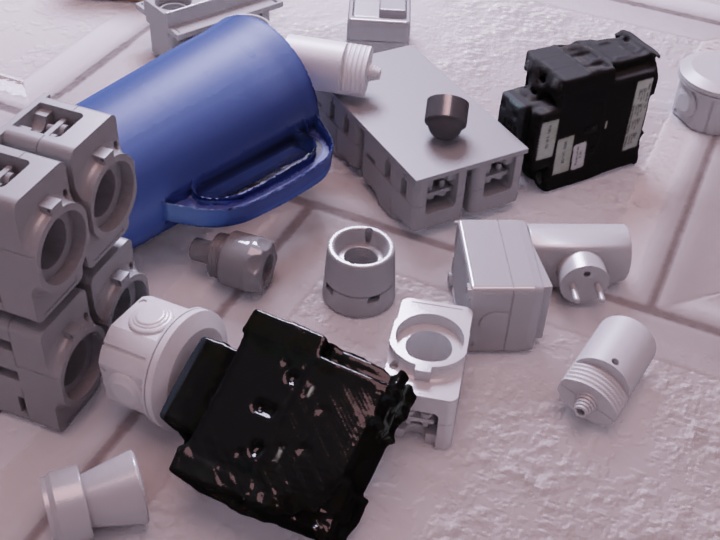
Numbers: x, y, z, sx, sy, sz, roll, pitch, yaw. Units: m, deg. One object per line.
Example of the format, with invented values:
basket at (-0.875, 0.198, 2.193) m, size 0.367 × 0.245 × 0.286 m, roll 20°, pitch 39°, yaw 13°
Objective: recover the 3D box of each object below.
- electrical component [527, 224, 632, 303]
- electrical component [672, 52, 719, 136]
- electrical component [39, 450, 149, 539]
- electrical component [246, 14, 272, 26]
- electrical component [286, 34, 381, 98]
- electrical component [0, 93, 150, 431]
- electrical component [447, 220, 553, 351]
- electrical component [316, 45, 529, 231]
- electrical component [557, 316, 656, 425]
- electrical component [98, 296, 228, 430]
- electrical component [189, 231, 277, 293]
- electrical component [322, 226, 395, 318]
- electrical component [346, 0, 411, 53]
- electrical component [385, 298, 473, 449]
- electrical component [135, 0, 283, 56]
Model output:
electrical component at (0.166, -0.002, 0.812) m, size 0.077 × 0.044 × 0.079 m, roll 0°, pitch 40°, yaw -4°
electrical component at (0.337, -0.167, 1.012) m, size 0.080 × 0.051 × 0.080 m, roll 2°, pitch 40°, yaw -2°
electrical component at (-0.156, 0.134, 0.633) m, size 0.055 × 0.045 × 0.045 m, roll -13°, pitch 43°, yaw -17°
electrical component at (-0.110, -0.207, 1.026) m, size 0.058 × 0.057 × 0.078 m, roll -25°, pitch 48°, yaw -29°
electrical component at (-0.023, -0.170, 0.903) m, size 0.081 × 0.043 × 0.043 m, roll 10°, pitch 41°, yaw 7°
electrical component at (-0.191, 0.000, 0.679) m, size 0.060 × 0.186 × 0.105 m, roll 16°, pitch 42°, yaw 15°
electrical component at (0.100, 0.006, 0.785) m, size 0.061 × 0.061 × 0.096 m, roll 0°, pitch 41°, yaw -4°
electrical component at (0.044, -0.115, 0.925) m, size 0.105 × 0.060 × 0.186 m, roll -18°, pitch 45°, yaw -23°
electrical component at (0.165, 0.071, 0.728) m, size 0.043 × 0.043 × 0.081 m, roll 24°, pitch 45°, yaw 23°
electrical component at (-0.126, 0.059, 0.698) m, size 0.051 × 0.080 × 0.080 m, roll 17°, pitch 42°, yaw 24°
electrical component at (-0.097, -0.009, 0.806) m, size 0.062 × 0.043 × 0.043 m, roll 14°, pitch 42°, yaw 15°
electrical component at (0.000, 0.000, 0.798) m, size 0.055 × 0.047 × 0.055 m, roll 2°, pitch 40°, yaw -2°
electrical component at (0.019, -0.252, 1.084) m, size 0.062 × 0.061 × 0.096 m, roll 3°, pitch 41°, yaw 0°
electrical component at (0.044, 0.065, 0.718) m, size 0.050 × 0.055 × 0.089 m, roll 9°, pitch 41°, yaw 7°
electrical component at (-0.149, -0.252, 1.071) m, size 0.121 × 0.063 × 0.079 m, roll -26°, pitch 48°, yaw -30°
